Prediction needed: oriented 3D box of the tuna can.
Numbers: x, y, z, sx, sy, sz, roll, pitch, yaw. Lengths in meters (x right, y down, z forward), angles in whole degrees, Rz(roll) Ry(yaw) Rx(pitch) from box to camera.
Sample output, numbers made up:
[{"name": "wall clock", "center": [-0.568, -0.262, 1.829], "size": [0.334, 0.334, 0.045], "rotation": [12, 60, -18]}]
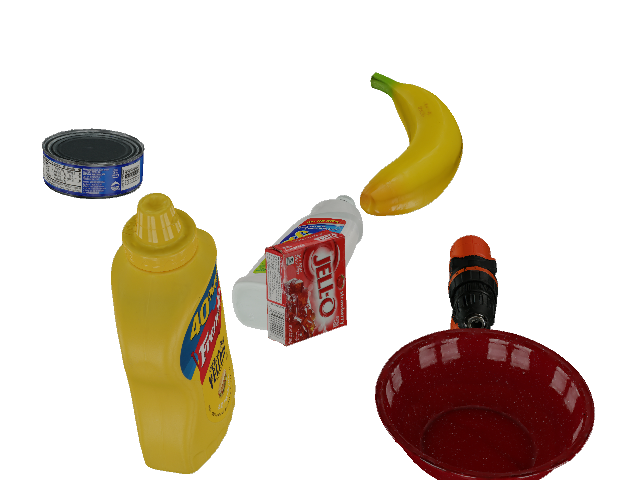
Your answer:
[{"name": "tuna can", "center": [-0.195, -0.066, 0.916], "size": [0.086, 0.034, 0.086], "rotation": [5, 24, -2]}]

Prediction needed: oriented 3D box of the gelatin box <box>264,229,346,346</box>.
[{"name": "gelatin box", "center": [-0.012, 0.041, 0.949], "size": [0.073, 0.089, 0.030], "rotation": [-16, 23, -39]}]

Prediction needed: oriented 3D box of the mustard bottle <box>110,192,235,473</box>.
[{"name": "mustard bottle", "center": [-0.087, 0.048, 0.634], "size": [0.058, 0.192, 0.096], "rotation": [8, 45, 10]}]

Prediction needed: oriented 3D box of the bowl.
[{"name": "bowl", "center": [0.121, 0.137, 0.806], "size": [0.162, 0.055, 0.162], "rotation": [0, 35, 0]}]

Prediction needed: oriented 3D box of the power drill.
[{"name": "power drill", "center": [0.162, 0.108, 1.167], "size": [0.057, 0.188, 0.184], "rotation": [6, 25, 5]}]

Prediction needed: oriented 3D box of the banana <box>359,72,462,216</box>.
[{"name": "banana", "center": [0.065, -0.063, 0.744], "size": [0.069, 0.037, 0.197], "rotation": [4, 30, 2]}]

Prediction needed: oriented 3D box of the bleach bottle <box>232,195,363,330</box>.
[{"name": "bleach bottle", "center": [-0.015, 0.015, 1.310], "size": [0.103, 0.068, 0.250], "rotation": [6, 33, 18]}]
